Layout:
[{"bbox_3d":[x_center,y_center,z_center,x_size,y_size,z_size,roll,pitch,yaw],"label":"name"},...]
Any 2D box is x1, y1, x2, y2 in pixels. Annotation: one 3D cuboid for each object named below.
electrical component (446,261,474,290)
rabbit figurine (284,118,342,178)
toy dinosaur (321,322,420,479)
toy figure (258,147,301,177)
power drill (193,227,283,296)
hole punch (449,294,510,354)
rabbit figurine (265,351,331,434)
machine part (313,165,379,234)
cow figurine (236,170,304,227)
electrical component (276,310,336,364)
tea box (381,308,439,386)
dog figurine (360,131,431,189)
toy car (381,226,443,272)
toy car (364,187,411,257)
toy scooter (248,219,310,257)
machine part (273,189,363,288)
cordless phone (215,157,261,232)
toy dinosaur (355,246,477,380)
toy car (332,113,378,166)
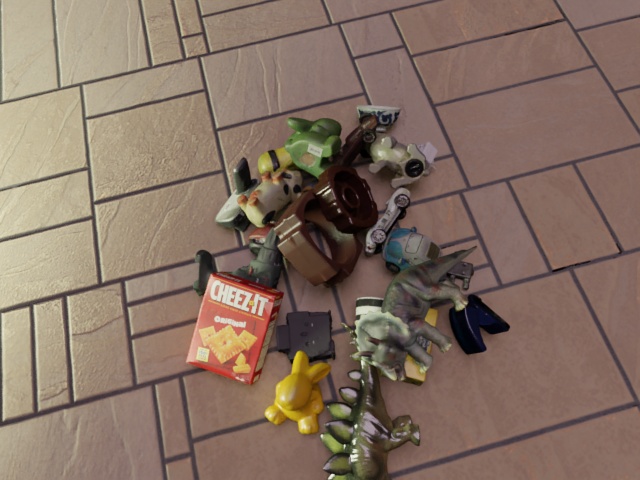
[{"bbox_3d":[0.345,0.074,1.317,0.063,0.021,0.094,12,66,8],"label":"electrical component"},{"bbox_3d":[-0.011,-0.251,1.372,0.159,0.121,0.170,17,44,13],"label":"rabbit figurine"},{"bbox_3d":[0.104,0.406,1.111,0.199,0.105,0.471,3,68,-4],"label":"toy dinosaur"},{"bbox_3d":[-0.080,-0.219,1.443,0.180,0.082,0.089,-32,71,-10],"label":"toy figure"},{"bbox_3d":[-0.192,0.070,1.287,0.207,0.086,0.231,6,92,8],"label":"power drill"},{"bbox_3d":[0.342,0.192,1.207,0.116,0.142,0.092,44,78,8],"label":"hole punch"},{"bbox_3d":[-0.039,0.325,1.139,0.122,0.173,0.162,24,73,17],"label":"rabbit figurine"},{"bbox_3d":[0.064,-0.096,1.292,0.056,0.179,0.179,-32,58,38],"label":"machine part"},{"bbox_3d":[-0.106,-0.108,1.347,0.086,0.127,0.195,12,48,39],"label":"cow figurine"},{"bbox_3d":[-0.033,0.226,1.247,0.134,0.058,0.115,-6,63,-1],"label":"electrical component"},{"bbox_3d":[0.204,0.234,1.225,0.098,0.068,0.169,12,65,8],"label":"tea box"},{"bbox_3d":[0.192,-0.224,1.409,0.172,0.191,0.121,32,108,-16],"label":"dog figurine"},{"bbox_3d":[0.234,0.037,1.274,0.161,0.103,0.109,33,66,-14],"label":"toy car"},{"bbox_3d":[0.168,-0.044,1.352,0.056,0.073,0.202,32,70,12],"label":"toy car"},{"bbox_3d":[-0.083,-0.011,1.351,0.184,0.075,0.135,13,63,8],"label":"toy scooter"},{"bbox_3d":[-0.003,-0.004,1.266,0.201,0.087,0.201,46,35,-12],"label":"machine part"},{"bbox_3d":[-0.206,-0.114,1.344,0.089,0.184,0.146,30,70,11],"label":"cordless phone"},{"bbox_3d":[0.202,0.137,1.157,0.192,0.131,0.405,30,58,-4],"label":"toy dinosaur"},{"bbox_3d":[0.084,-0.244,1.391,0.053,0.202,0.089,21,44,-19],"label":"toy car"}]
